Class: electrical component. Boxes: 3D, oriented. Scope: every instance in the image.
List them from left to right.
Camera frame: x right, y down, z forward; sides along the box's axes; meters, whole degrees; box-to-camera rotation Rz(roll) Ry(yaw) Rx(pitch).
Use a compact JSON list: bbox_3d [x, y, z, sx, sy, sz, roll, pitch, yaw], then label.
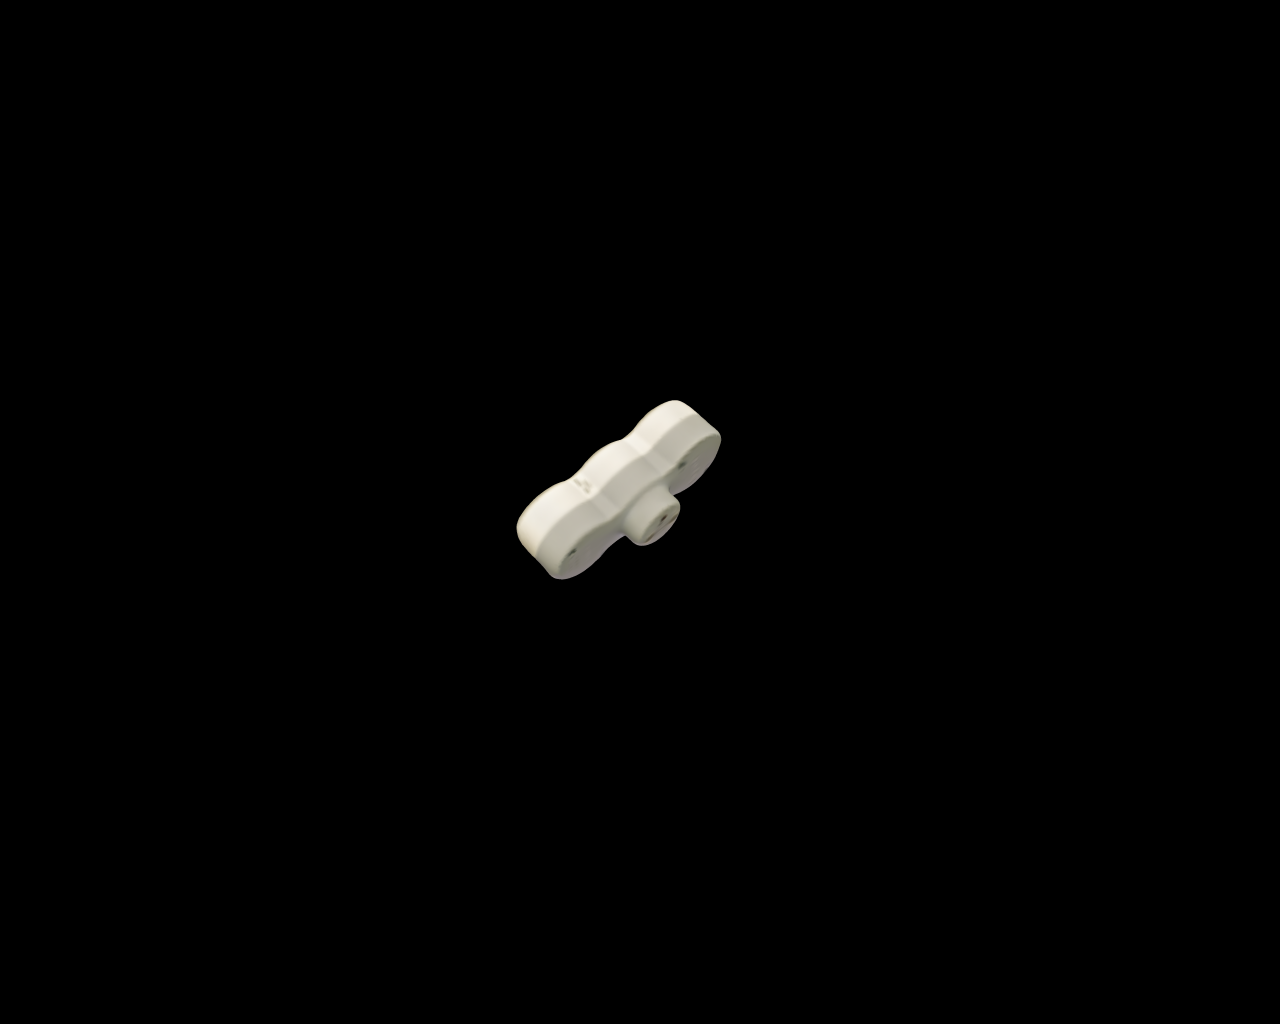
[{"bbox_3d":[0.001,-0.003,0.650,0.138,0.074,0.052,-38,-21,-18],"label":"electrical component"}]
